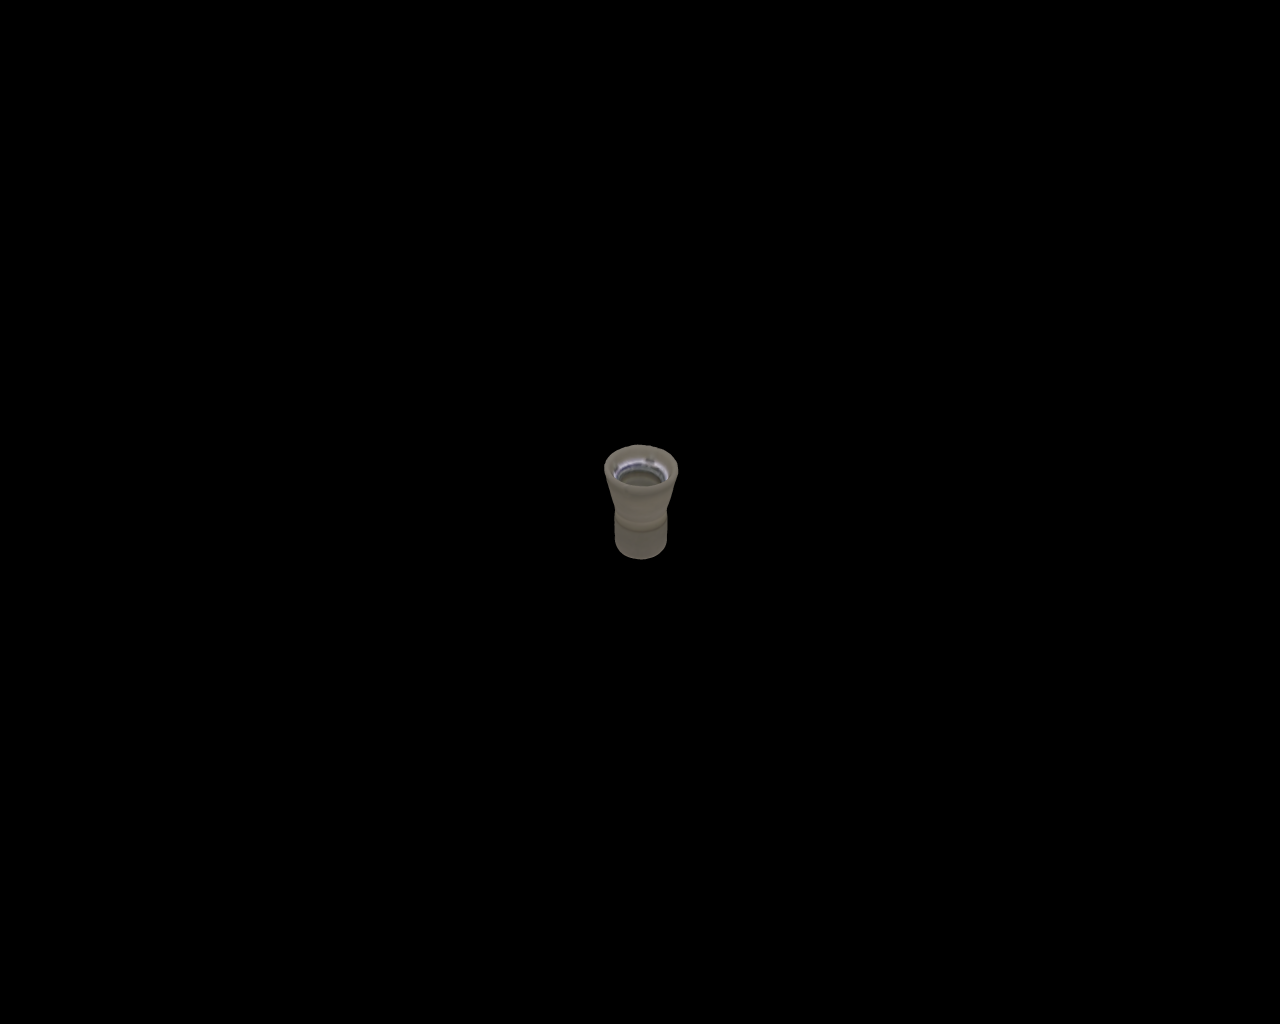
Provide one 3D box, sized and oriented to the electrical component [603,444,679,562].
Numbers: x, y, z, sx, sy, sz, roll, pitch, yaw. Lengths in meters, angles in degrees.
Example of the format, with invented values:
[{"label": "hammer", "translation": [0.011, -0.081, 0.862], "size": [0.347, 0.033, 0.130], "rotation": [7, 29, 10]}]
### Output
[{"label": "electrical component", "translation": [0.001, -0.003, 0.650], "size": [0.044, 0.065, 0.044], "rotation": [0, 39, 0]}]
